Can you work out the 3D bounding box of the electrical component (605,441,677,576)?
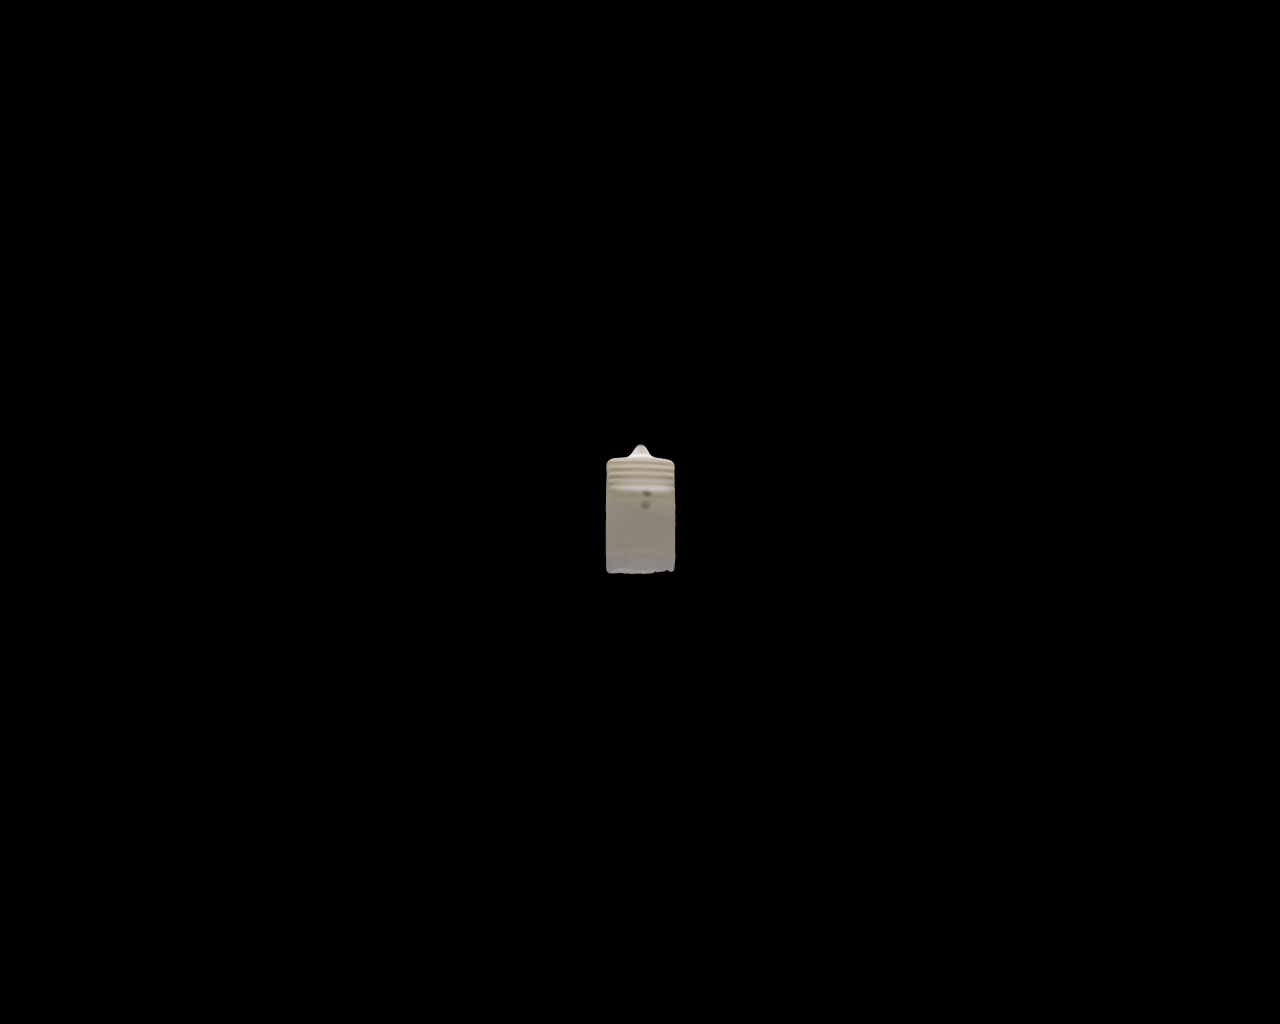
[{"bbox_3d":[0.001,-0.003,0.650,0.043,0.081,0.043,0,-7,0],"label":"electrical component"}]
